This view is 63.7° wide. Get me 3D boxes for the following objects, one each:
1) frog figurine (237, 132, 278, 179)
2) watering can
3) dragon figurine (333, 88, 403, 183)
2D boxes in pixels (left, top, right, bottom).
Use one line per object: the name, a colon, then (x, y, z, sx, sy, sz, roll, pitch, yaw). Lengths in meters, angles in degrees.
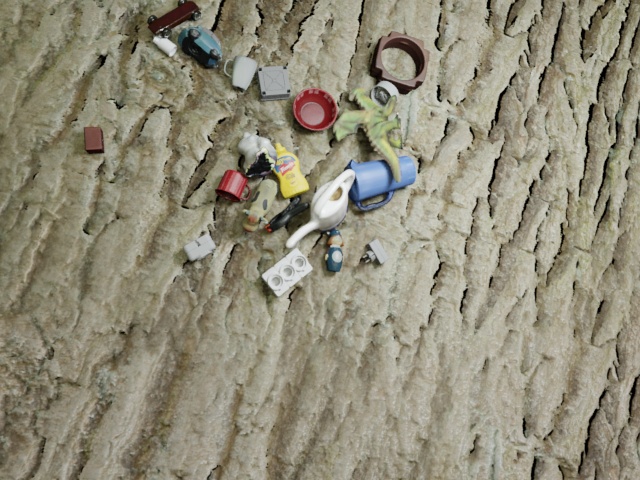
frog figurine: (-0.219, -0.291, 1.758, 0.122, 0.135, 0.162, 5, 31, -30)
watering can: (0.005, -0.086, 1.709, 0.105, 0.351, 0.221, 36, -14, 14)
dragon figurine: (0.168, -0.383, 1.820, 0.242, 0.418, 0.120, -2, -26, 11)
